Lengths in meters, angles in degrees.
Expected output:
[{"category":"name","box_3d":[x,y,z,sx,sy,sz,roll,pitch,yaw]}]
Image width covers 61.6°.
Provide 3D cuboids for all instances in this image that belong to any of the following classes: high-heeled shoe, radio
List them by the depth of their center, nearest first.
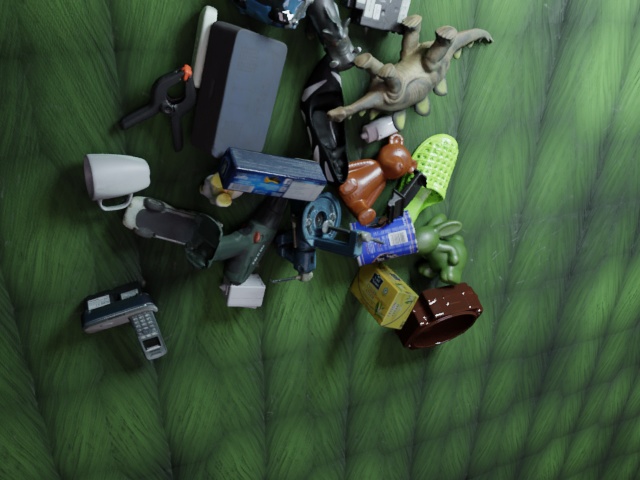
[{"category":"radio","box_3d":[-0.149,-0.270,0.992,0.131,0.073,0.229,-11,125,-49]},{"category":"high-heeled shoe","box_3d":[0.023,-0.234,1.070,0.086,0.145,0.248,-8,120,-22]}]

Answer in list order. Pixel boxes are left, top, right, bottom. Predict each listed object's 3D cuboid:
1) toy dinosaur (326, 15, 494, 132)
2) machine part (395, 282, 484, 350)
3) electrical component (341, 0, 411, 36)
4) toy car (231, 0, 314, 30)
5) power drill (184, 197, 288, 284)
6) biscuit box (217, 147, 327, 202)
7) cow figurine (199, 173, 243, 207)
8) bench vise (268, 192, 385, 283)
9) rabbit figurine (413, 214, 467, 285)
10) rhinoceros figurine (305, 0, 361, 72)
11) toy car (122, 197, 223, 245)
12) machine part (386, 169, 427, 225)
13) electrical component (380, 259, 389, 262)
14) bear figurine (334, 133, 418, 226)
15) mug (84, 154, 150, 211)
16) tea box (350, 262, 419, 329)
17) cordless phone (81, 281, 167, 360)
[{"category":"toy dinosaur","box_3d":[0.202,-0.346,1.090,0.471,0.105,0.198,-34,152,-15]},{"category":"machine part","box_3d":[0.309,0.204,1.410,0.201,0.087,0.201,-9,148,-20]},{"category":"electrical component","box_3d":[0.112,-0.469,1.043,0.134,0.058,0.114,4,111,-26]},{"category":"toy car","box_3d":[-0.080,-0.428,0.945,0.109,0.162,0.103,-56,168,5]},{"category":"power drill","box_3d":[-0.169,-0.015,1.101,0.207,0.086,0.232,-10,130,-63]},{"category":"biscuit box","box_3d":[-0.089,-0.122,1.021,0.202,0.063,0.059,6,137,-33]},{"category":"cow figurine","box_3d":[-0.156,-0.123,1.086,0.167,0.098,0.068,-25,107,-28]},{"category":"bench vise","box_3d":[0.005,-0.004,1.125,0.129,0.241,0.223,3,98,-49]},{"category":"rabbit figurine","box_3d":[0.291,0.016,1.332,0.170,0.121,0.159,29,94,-35]},{"category":"rhinoceros figurine","box_3d":[0.016,-0.408,0.999,0.073,0.112,0.190,-31,115,-10]},{"category":"toy car","box_3d":[-0.293,-0.031,1.086,0.201,0.056,0.073,17,100,-32]},{"category":"machine part","box_3d":[0.189,-0.100,1.186,0.139,0.039,0.084,-47,147,-26]},{"category":"electrical component","box_3d":[0.158,0.025,1.337,0.094,0.021,0.063,10,111,-29]},{"category":"bear figurine","box_3d":[0.131,-0.139,1.179,0.196,0.132,0.120,-30,114,0]},{"category":"mug","box_3d":[-0.372,-0.108,0.996,0.107,0.081,0.109,-12,115,-29]},{"category":"tea box","box_3d":[0.151,0.127,1.296,0.068,0.170,0.098,16,106,-30]},{"category":"cordless phone","box_3d":[-0.407,0.191,1.133,0.147,0.089,0.184,-18,125,-15]}]
